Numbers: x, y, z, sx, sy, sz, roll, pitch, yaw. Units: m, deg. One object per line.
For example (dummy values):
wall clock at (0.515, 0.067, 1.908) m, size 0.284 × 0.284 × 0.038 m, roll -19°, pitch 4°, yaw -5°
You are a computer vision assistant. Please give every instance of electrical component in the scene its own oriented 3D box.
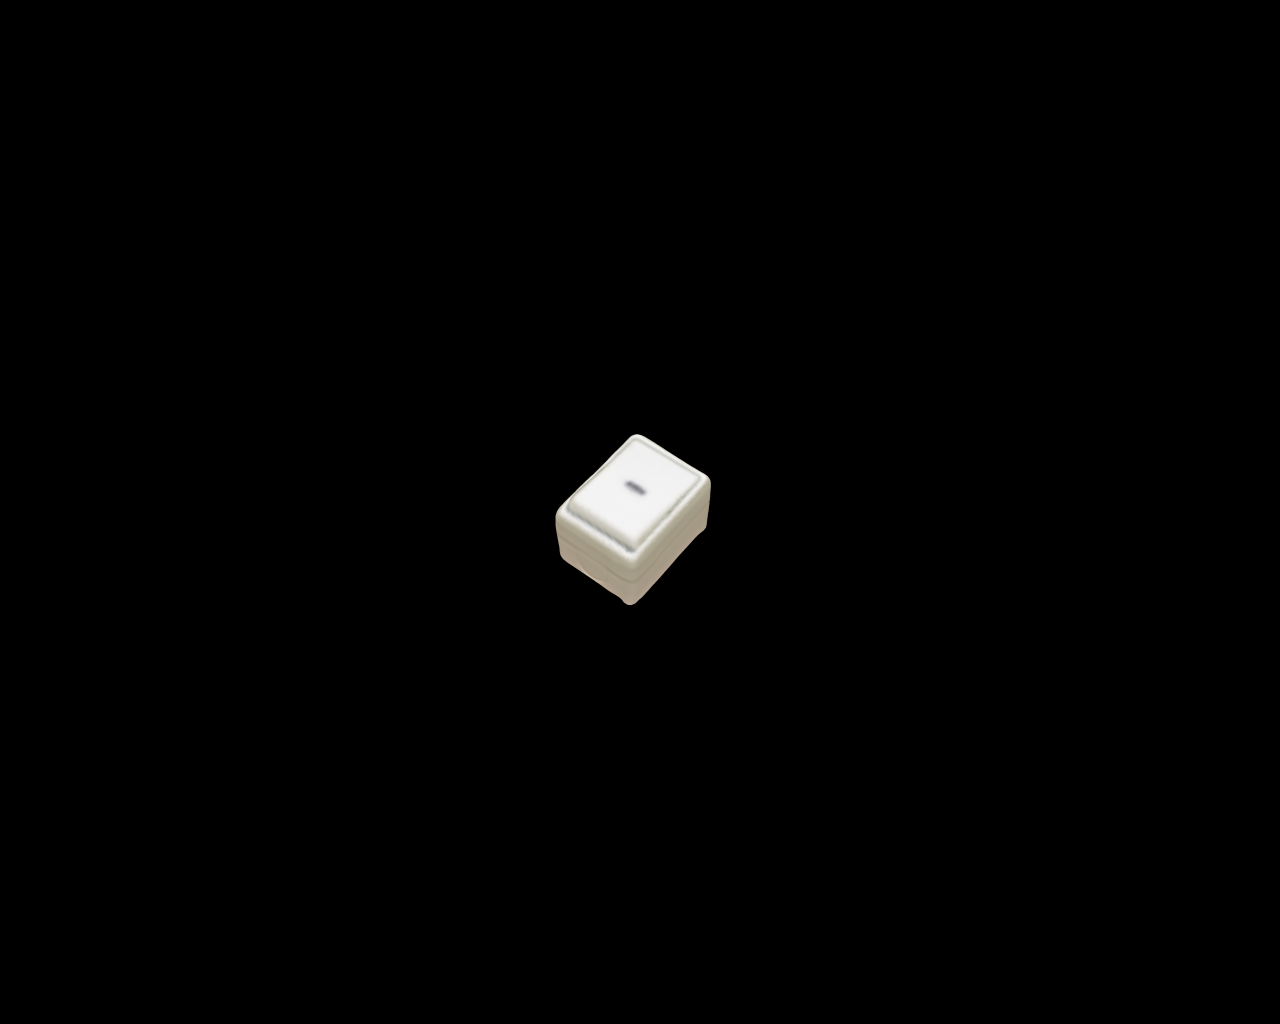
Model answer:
electrical component at (0.001, -0.003, 0.650) m, size 0.062 × 0.096 × 0.061 m, roll 33°, pitch -28°, yaw 20°
